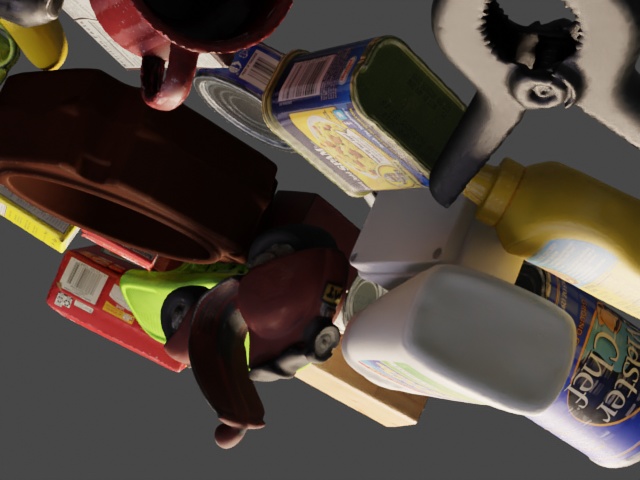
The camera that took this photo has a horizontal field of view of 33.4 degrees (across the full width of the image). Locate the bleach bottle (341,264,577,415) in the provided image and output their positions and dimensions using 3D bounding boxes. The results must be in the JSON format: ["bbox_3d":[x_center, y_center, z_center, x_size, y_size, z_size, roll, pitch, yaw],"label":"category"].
[{"bbox_3d":[0.074,0.073,0.709,0.102,0.068,0.251,25,168,-4],"label":"bleach bottle"}]

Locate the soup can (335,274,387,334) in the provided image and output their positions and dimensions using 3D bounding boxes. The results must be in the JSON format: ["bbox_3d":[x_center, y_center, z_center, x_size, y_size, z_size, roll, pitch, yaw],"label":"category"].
[{"bbox_3d":[0.004,0.046,0.976,0.102,0.068,0.068,12,158,38],"label":"soup can"}]

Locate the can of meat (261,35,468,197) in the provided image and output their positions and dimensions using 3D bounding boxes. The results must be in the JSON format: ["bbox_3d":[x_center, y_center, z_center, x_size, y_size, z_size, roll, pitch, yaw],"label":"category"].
[{"bbox_3d":[0.031,-0.070,0.622,0.102,0.057,0.084,38,158,-31],"label":"can of meat"}]

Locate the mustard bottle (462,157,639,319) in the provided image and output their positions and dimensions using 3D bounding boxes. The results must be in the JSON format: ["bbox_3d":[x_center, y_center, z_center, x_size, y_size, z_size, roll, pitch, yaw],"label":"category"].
[{"bbox_3d":[0.167,0.002,0.626,0.191,0.058,0.096,26,168,2],"label":"mustard bottle"}]

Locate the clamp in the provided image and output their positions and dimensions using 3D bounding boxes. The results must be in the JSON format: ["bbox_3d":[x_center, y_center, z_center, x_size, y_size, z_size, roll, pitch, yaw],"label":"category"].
[{"bbox_3d":[0.098,-0.077,0.496,0.165,0.036,0.209,-5,143,31],"label":"clamp"}]

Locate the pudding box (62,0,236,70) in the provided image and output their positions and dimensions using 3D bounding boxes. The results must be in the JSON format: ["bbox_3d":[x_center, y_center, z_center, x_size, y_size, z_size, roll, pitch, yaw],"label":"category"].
[{"bbox_3d":[-0.108,-0.144,0.647,0.114,0.039,0.090,11,157,46],"label":"pudding box"}]

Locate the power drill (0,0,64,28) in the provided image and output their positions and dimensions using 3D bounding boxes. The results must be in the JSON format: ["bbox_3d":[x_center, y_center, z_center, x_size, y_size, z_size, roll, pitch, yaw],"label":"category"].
[{"bbox_3d":[-0.234,-0.201,0.572,0.184,0.057,0.188,22,155,12],"label":"power drill"}]

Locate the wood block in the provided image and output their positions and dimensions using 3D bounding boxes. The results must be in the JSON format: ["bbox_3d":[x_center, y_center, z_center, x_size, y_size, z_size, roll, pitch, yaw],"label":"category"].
[{"bbox_3d":[0.013,0.101,1.082,0.206,0.090,0.090,30,162,-9],"label":"wood block"}]

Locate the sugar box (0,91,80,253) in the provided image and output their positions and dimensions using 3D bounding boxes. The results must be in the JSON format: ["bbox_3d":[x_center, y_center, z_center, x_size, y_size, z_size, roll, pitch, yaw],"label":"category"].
[{"bbox_3d":[-0.289,-0.075,0.994,0.176,0.093,0.048,33,155,-5],"label":"sugar box"}]

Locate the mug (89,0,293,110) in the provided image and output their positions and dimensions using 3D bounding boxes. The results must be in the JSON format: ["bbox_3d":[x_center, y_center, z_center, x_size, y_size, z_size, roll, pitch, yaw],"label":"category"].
[{"bbox_3d":[-0.070,-0.122,0.533,0.093,0.117,0.082,8,178,-26],"label":"mug"}]

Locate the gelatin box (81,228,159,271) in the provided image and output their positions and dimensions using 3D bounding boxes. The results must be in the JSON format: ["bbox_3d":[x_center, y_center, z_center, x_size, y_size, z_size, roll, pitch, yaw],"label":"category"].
[{"bbox_3d":[-0.166,-0.027,0.977,0.073,0.089,0.030,27,164,-2],"label":"gelatin box"}]

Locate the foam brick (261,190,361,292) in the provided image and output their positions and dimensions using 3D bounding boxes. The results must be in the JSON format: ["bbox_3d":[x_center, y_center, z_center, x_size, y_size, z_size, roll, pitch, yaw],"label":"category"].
[{"bbox_3d":[-0.006,0.001,0.887,0.078,0.051,0.053,39,159,-34],"label":"foam brick"}]

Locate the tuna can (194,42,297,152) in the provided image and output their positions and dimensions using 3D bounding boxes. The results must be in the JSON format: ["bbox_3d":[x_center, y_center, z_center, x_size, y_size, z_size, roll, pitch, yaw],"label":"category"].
[{"bbox_3d":[-0.037,-0.093,0.681,0.086,0.033,0.086,30,168,7],"label":"tuna can"}]

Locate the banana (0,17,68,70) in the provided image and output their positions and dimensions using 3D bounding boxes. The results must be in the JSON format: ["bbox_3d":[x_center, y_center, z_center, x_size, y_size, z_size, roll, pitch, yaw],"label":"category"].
[{"bbox_3d":[-0.220,-0.173,0.735,0.070,0.037,0.197,37,170,35],"label":"banana"}]

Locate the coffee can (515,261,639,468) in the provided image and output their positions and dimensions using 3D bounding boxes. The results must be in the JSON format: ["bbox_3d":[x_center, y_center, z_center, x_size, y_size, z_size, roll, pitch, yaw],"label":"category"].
[{"bbox_3d":[0.181,0.089,0.781,0.140,0.102,0.103,33,162,-18],"label":"coffee can"}]

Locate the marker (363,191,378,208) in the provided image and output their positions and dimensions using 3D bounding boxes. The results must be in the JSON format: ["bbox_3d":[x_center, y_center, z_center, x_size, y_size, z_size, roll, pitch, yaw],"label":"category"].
[{"bbox_3d":[0.030,-0.045,0.757,0.020,0.020,0.121,14,158,36],"label":"marker"}]

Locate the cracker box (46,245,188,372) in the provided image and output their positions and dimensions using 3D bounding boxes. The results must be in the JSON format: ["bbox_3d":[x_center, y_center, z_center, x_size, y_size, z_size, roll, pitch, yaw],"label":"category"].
[{"bbox_3d":[-0.191,0.069,1.200,0.164,0.072,0.213,26,-175,5],"label":"cracker box"}]

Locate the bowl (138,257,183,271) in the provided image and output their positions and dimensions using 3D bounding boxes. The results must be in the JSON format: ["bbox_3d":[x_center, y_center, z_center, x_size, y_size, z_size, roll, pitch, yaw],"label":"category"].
[{"bbox_3d":[-0.149,-0.002,1.082,0.162,0.055,0.162,25,163,8],"label":"bowl"}]
